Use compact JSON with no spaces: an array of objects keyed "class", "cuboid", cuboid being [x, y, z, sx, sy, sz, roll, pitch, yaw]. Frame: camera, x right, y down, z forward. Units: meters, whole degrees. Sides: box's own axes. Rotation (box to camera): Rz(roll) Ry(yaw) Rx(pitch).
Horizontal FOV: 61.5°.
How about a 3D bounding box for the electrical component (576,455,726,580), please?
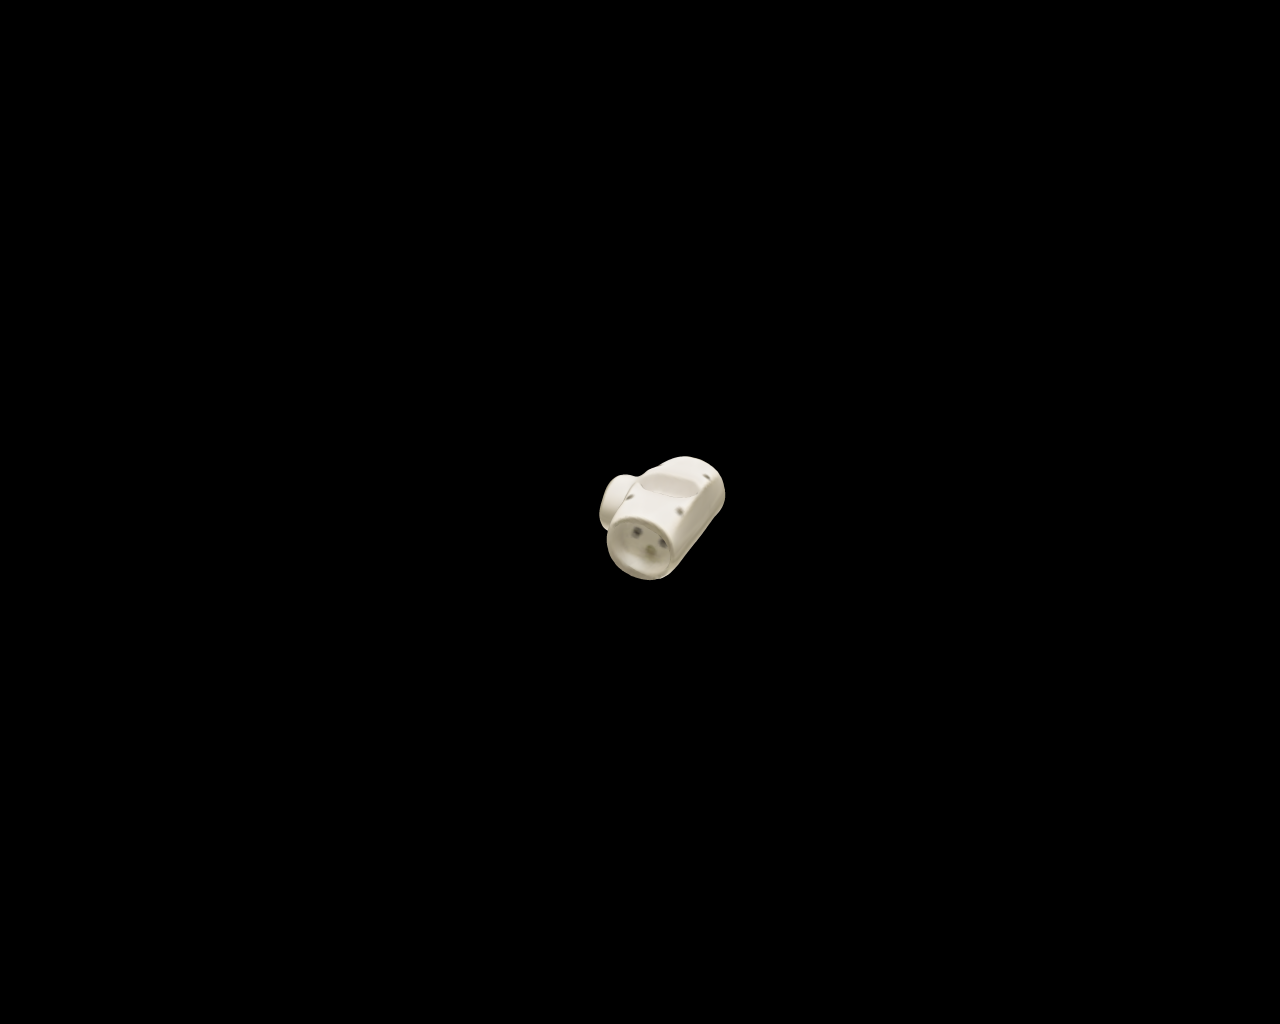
[{"class":"electrical component","cuboid":[0.001,-0.003,0.650,0.079,0.043,0.077,16,37,22]}]
